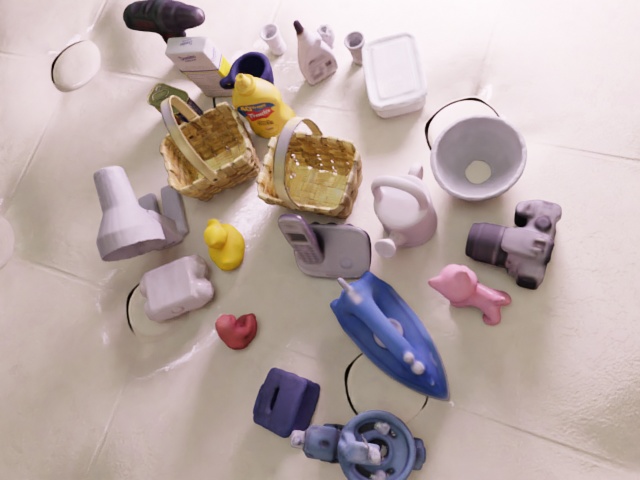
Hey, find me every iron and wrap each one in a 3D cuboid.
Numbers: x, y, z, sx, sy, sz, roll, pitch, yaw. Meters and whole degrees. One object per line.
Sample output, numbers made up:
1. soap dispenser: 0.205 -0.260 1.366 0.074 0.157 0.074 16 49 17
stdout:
1. iron: 0.119 0.161 0.953 0.118 0.142 0.257 -43 66 0

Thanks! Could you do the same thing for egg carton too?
1. egg carton: -0.285 0.098 1.138 0.150 0.069 0.107 -23 67 9

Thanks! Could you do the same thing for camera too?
1. camera: 0.323 -0.004 0.966 0.136 0.101 0.143 14 77 21

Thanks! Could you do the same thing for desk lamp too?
1. desk lamp: -0.358 -0.044 1.128 0.118 0.214 0.203 -22 67 10

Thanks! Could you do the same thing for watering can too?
1. watering can: 0.143 -0.054 0.986 0.100 0.194 0.173 -6 71 16

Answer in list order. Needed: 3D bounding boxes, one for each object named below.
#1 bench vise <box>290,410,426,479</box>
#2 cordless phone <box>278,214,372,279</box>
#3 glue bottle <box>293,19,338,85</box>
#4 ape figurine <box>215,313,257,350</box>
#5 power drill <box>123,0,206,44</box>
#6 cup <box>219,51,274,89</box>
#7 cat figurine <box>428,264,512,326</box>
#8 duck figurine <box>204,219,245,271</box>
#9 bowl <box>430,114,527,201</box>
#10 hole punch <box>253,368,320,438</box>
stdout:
1. bench vise: 0.048 0.331 0.876 0.207 0.220 0.121 -16 68 12
2. cordless phone: 0.009 0.004 1.014 0.147 0.185 0.094 0 72 17
3. glue bottle: -0.020 -0.387 1.157 0.078 0.173 0.037 -32 66 6
4. ape figurine: -0.163 0.163 1.066 0.077 0.092 0.076 10 76 20
5. power drill: -0.303 -0.445 1.245 0.229 0.209 0.076 17 78 22
6. cup: -0.146 -0.333 1.222 0.117 0.095 0.091 -19 68 11
7. cat figurine: 0.249 0.083 0.951 0.127 0.118 0.067 24 81 23
8. duck figurine: -0.197 0.006 1.132 0.077 0.086 0.104 -21 68 10
9. bowl: 0.286 -0.138 1.035 0.167 0.075 0.167 -5 71 16
10. hole punch: -0.067 0.284 0.998 0.100 0.091 0.109 14 77 21
